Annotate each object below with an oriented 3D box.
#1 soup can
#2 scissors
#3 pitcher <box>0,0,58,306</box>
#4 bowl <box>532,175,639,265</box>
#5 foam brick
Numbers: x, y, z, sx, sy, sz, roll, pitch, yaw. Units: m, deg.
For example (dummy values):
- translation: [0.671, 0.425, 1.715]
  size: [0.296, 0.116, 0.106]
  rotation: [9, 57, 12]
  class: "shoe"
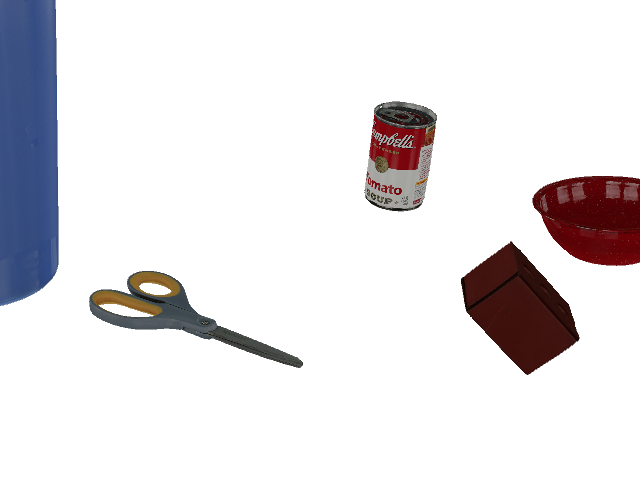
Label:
- translation: [0.086, -0.091, 1.161]
  size: [0.068, 0.102, 0.068]
  rotation: [5, 29, -3]
  class: "soup can"
- translation: [-0.105, 0.066, 0.953]
  size: [0.202, 0.016, 0.096]
  rotation: [11, 28, 7]
  class: "scissors"
- translation: [-0.235, -0.079, 0.669]
  size: [0.149, 0.243, 0.145]
  rotation: [-3, 26, -12]
  class: "pitcher"
- translation: [0.302, -0.017, 1.110]
  size: [0.162, 0.055, 0.162]
  rotation: [-3, 23, 1]
  class: "bowl"
- translation: [0.152, 0.052, 0.816]
  size: [0.051, 0.078, 0.053]
  rotation: [-38, 20, 19]
  class: "foam brick"
